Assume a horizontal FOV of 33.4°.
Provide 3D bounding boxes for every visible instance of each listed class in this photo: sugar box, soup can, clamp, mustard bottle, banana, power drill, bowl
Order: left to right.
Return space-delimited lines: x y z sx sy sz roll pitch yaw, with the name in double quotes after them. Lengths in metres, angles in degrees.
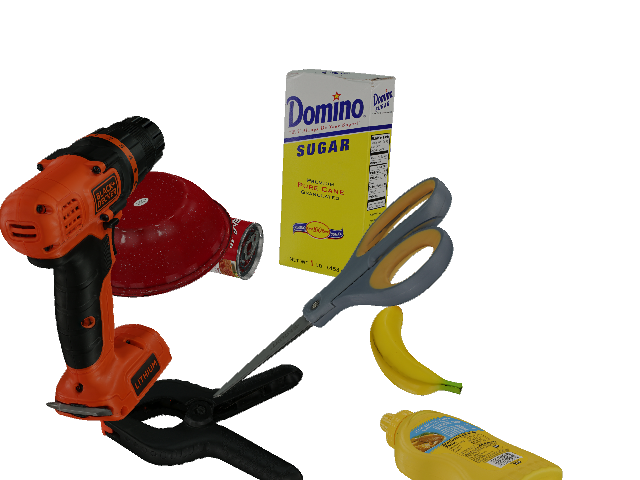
-0.153 0.018 0.760 0.057 0.188 0.184 3 25 19 "power drill"
-0.169 -0.018 1.038 0.162 0.055 0.162 -6 40 5 "bowl"
-0.091 0.142 0.880 0.171 0.039 0.120 10 37 2 "clamp"
-0.126 0.002 1.247 0.102 0.068 0.068 13 4 18 "soup can"
0.013 -0.059 0.938 0.093 0.176 0.048 11 18 34 "sugar box"
0.093 0.128 1.232 0.069 0.037 0.198 7 23 -22 "banana"
0.128 0.208 1.022 0.096 0.058 0.192 -14 24 -38 "mustard bottle"

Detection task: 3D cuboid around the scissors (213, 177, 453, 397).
0.010 0.044 0.641 0.016 0.202 0.096 40 7 -24 "scissors"
